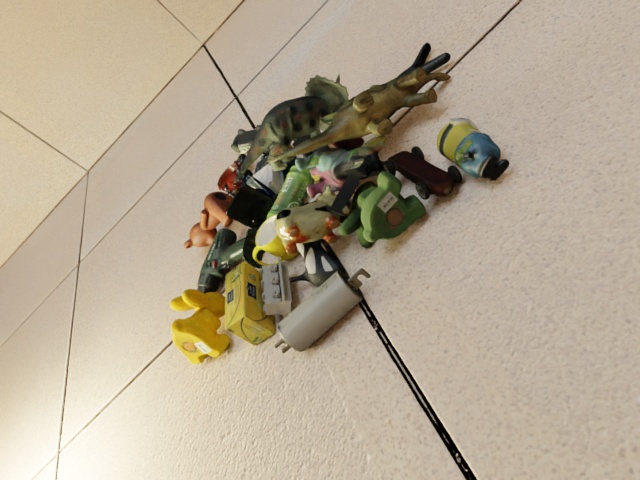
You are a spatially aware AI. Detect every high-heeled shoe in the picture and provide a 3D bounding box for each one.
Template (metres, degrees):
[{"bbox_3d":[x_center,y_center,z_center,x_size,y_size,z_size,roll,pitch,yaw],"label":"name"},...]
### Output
[{"bbox_3d":[-0.002,-0.004,1.205,0.145,0.086,0.249,-20,51,35],"label":"high-heeled shoe"}]

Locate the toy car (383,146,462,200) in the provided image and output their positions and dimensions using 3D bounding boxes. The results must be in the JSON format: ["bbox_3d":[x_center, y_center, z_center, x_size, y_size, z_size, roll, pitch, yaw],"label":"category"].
[{"bbox_3d":[0.207,-0.138,1.111,0.089,0.053,0.202,-30,33,-9],"label":"toy car"}]

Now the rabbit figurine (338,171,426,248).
[{"bbox_3d":[0.118,-0.059,1.116,0.159,0.121,0.170,-57,22,8],"label":"rabbit figurine"}]

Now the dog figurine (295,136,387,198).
[{"bbox_3d":[0.068,-0.180,1.265,0.219,0.108,0.191,-13,16,20],"label":"dog figurine"}]

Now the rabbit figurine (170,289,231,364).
[{"bbox_3d":[-0.288,0.190,1.305,0.122,0.162,0.173,-35,18,41],"label":"rabbit figurine"}]

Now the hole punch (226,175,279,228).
[{"bbox_3d":[-0.181,-0.100,1.453,0.142,0.116,0.092,-54,19,19],"label":"hole punch"}]

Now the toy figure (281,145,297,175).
[{"bbox_3d":[-0.101,-0.246,1.558,0.057,0.064,0.155,-60,31,30],"label":"toy figure"}]

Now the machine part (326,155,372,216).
[{"bbox_3d":[0.061,-0.113,1.123,0.139,0.039,0.084,-61,20,-8],"label":"machine part"}]

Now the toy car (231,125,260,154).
[{"bbox_3d":[-0.231,-0.331,1.785,0.202,0.056,0.073,4,67,51],"label":"toy car"}]

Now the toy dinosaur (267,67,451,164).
[{"bbox_3d":[0.098,-0.285,1.233,0.471,0.105,0.199,-27,15,-14],"label":"toy dinosaur"}]

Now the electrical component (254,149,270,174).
[{"bbox_3d":[-0.169,-0.232,1.631,0.078,0.045,0.102,-15,48,38],"label":"electrical component"}]

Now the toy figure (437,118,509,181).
[{"bbox_3d":[0.288,-0.174,1.040,0.089,0.082,0.180,-38,39,14],"label":"toy figure"}]

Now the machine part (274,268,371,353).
[{"bbox_3d":[0.001,0.141,1.067,0.243,0.079,0.079,-43,35,12],"label":"machine part"}]

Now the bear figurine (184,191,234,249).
[{"bbox_3d":[-0.309,-0.039,1.568,0.132,0.120,0.195,35,118,16],"label":"bear figurine"}]

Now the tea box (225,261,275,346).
[{"bbox_3d":[-0.161,0.143,1.229,0.068,0.098,0.170,-35,39,22],"label":"tea box"}]

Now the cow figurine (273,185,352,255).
[{"bbox_3d":[-0.008,-0.051,1.175,0.195,0.085,0.127,-17,48,-23],"label":"cow figurine"}]

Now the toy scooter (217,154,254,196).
[{"bbox_3d":[-0.267,-0.183,1.670,0.135,0.075,0.184,-41,33,14],"label":"toy scooter"}]

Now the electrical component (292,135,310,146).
[{"bbox_3d":[-0.049,-0.287,1.570,0.063,0.021,0.094,-42,35,11],"label":"electrical component"}]

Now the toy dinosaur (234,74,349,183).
[{"bbox_3d":[-0.066,-0.305,1.406,0.405,0.192,0.131,-26,16,-19],"label":"toy dinosaur"}]

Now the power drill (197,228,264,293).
[{"bbox_3d":[-0.235,0.062,1.414,0.207,0.086,0.232,-25,44,42],"label":"power drill"}]
